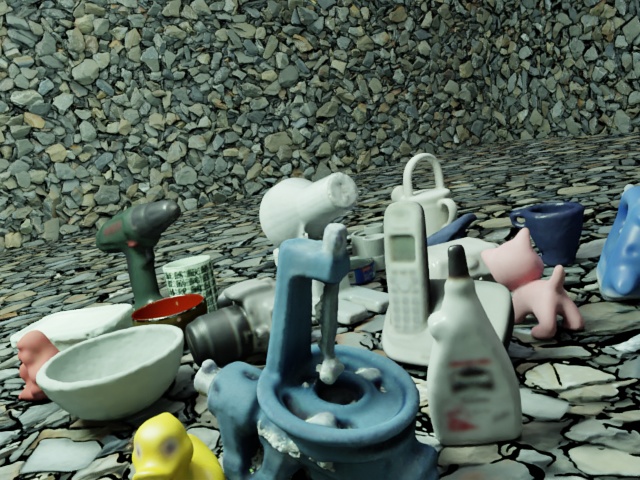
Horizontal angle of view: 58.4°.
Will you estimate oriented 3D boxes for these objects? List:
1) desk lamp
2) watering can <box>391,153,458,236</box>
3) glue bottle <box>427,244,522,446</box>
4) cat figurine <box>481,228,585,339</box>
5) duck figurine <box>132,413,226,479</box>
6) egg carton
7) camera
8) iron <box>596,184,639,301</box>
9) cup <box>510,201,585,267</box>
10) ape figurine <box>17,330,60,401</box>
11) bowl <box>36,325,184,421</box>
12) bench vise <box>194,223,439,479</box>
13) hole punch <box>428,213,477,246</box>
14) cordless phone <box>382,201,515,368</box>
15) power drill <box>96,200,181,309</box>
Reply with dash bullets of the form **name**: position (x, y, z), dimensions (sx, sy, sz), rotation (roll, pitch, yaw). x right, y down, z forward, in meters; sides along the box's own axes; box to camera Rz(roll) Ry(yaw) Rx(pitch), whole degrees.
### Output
- **desk lamp**: position (0.008, 0.003, 0.888), dimensions (0.118, 0.214, 0.202), rotation (-18, 14, -34)
- **watering can**: position (0.204, -0.073, 1.133), dimensions (0.172, 0.194, 0.101), rotation (0, 16, 41)
- **glue bottle**: position (0.123, 0.087, 0.483), dimensions (0.078, 0.173, 0.037), rotation (-9, 12, 6)
- **cat figurine**: position (0.256, 0.046, 0.702), dimensions (0.067, 0.118, 0.127), rotation (-14, 12, -16)
- **duck figurine**: position (-0.120, 0.181, 0.462), dimensions (0.077, 0.086, 0.104), rotation (-9, 12, 6)
- **egg carton**: position (0.208, 0.044, 0.876), dimensions (0.150, 0.069, 0.107), rotation (-13, 12, -13)
- **camera**: position (-0.114, 0.108, 0.772), dimensions (0.137, 0.101, 0.142), rotation (-16, 13, -26)
- **iron**: position (0.427, -0.011, 0.768), dimensions (0.118, 0.141, 0.259), rotation (-6, 12, 20)
- **cup**: position (0.364, -0.007, 0.920), dimensions (0.117, 0.095, 0.092), rotation (0, 16, 42)
- **ape figurine**: position (-0.370, 0.163, 0.755), dimensions (0.076, 0.092, 0.077), rotation (-14, 12, -17)
- **bowl**: position (-0.236, 0.164, 0.676), dimensions (0.167, 0.075, 0.167), rotation (-10, 12, 2)
- **bench vise**: position (-0.024, 0.100, 0.435), dimensions (0.207, 0.220, 0.122), rotation (-7, 12, 16)
- **hole punch**: position (0.220, 0.004, 1.002), dimensions (0.100, 0.091, 0.109), rotation (-2, 14, 35)
- **cordless phone**: position (0.134, 0.048, 0.634), dimensions (0.147, 0.185, 0.094), rotation (-2, 14, 35)
- **power drill**: position (-0.306, 0.036, 1.017), dimensions (0.228, 0.208, 0.076), rotation (-1, 15, 37)
